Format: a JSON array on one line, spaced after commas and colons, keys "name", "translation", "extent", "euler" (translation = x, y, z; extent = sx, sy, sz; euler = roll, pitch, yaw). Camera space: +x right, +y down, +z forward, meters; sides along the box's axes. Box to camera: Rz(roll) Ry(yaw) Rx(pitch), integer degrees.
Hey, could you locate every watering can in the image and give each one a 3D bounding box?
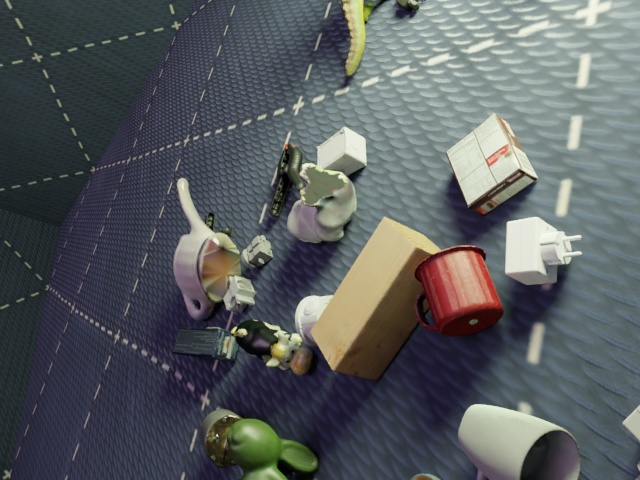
[{"name": "watering can", "translation": [-0.280, 0.019, 1.205], "extent": [0.223, 0.104, 0.348], "euler": [-4, 90, 50]}]

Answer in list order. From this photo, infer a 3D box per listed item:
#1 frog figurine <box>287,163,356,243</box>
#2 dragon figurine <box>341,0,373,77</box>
[{"name": "frog figurine", "translation": [0.003, -0.047, 0.941], "extent": [0.155, 0.123, 0.140], "euler": [95, 155, -47]}, {"name": "dragon figurine", "translation": [0.054, -0.565, 1.041], "extent": [0.122, 0.240, 0.415], "euler": [1, 69, 49]}]
